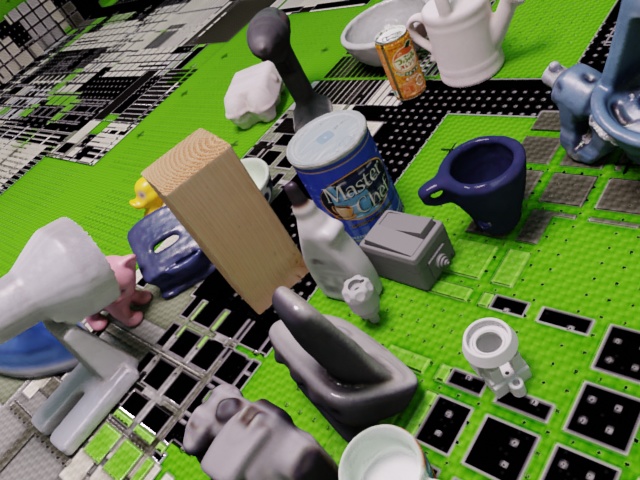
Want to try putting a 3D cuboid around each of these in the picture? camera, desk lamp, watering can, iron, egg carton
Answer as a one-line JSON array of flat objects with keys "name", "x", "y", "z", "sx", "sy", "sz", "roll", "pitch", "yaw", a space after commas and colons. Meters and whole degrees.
[{"name": "camera", "x": -0.077, "y": 0.212, "z": 0.507, "sx": 0.142, "sy": 0.101, "sz": 0.137, "roll": 14, "pitch": 56, "yaw": 42}, {"name": "desk lamp", "x": -0.311, "y": 0.109, "z": 0.682, "sx": 0.117, "sy": 0.214, "sz": 0.203, "roll": 12, "pitch": 55, "yaw": 41}, {"name": "watering can", "x": 0.208, "y": -0.335, "z": 0.838, "sx": 0.172, "sy": 0.195, "sz": 0.101, "roll": -16, "pitch": 41, "yaw": 19}, {"name": "iron", "x": -0.440, "y": 0.114, "z": 0.819, "sx": 0.257, "sy": 0.142, "sz": 0.119, "roll": -1, "pitch": 48, "yaw": 33}, {"name": "egg carton", "x": -0.121, "y": -0.281, "z": 1.096, "sx": 0.107, "sy": 0.070, "sz": 0.150, "roll": -14, "pitch": 41, "yaw": 21}]

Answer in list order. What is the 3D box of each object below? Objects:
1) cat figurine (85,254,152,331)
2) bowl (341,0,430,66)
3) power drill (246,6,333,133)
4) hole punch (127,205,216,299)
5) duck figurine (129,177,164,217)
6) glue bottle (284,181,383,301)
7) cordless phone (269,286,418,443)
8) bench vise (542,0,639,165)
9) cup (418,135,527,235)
[{"name": "cat figurine", "x": -0.299, "y": 0.065, "z": 0.799, "sx": 0.127, "sy": 0.118, "sz": 0.067, "roll": -11, "pitch": 43, "yaw": 24}, {"name": "bowl", "x": 0.125, "y": -0.359, "z": 1.015, "sx": 0.167, "sy": 0.075, "sz": 0.167, "roll": -18, "pitch": 40, "yaw": 16}, {"name": "power drill", "x": -0.052, "y": -0.280, "z": 0.937, "sx": 0.075, "sy": 0.209, "sz": 0.229, "roll": -23, "pitch": 39, "yaw": 11}, {"name": "hole punch", "x": -0.209, "y": 0.011, "z": 0.820, "sx": 0.108, "sy": 0.091, "sz": 0.101, "roll": -32, "pitch": 38, "yaw": -1}, {"name": "duck figurine", "x": -0.266, "y": -0.073, "z": 0.952, "sx": 0.104, "sy": 0.086, "sz": 0.077, "roll": -38, "pitch": 39, "yaw": -8}, {"name": "glue bottle", "x": 0.006, "y": 0.002, "z": 0.621, "sx": 0.077, "sy": 0.174, "sz": 0.037, "roll": 6, "pitch": 52, "yaw": 38}, {"name": "cordless phone", "x": -0.001, "y": 0.086, "z": 0.525, "sx": 0.094, "sy": 0.186, "sz": 0.147, "roll": -44, "pitch": 40, "yaw": -15}, {"name": "bench vise", "x": 0.294, "y": -0.154, "z": 0.563, "sx": 0.206, "sy": 0.220, "sz": 0.122, "roll": 20, "pitch": 60, "yaw": 45}, {"name": "cup", "x": 0.173, "y": -0.047, "z": 0.627, "sx": 0.117, "sy": 0.095, "sz": 0.091, "roll": -23, "pitch": 39, "yaw": 10}]
